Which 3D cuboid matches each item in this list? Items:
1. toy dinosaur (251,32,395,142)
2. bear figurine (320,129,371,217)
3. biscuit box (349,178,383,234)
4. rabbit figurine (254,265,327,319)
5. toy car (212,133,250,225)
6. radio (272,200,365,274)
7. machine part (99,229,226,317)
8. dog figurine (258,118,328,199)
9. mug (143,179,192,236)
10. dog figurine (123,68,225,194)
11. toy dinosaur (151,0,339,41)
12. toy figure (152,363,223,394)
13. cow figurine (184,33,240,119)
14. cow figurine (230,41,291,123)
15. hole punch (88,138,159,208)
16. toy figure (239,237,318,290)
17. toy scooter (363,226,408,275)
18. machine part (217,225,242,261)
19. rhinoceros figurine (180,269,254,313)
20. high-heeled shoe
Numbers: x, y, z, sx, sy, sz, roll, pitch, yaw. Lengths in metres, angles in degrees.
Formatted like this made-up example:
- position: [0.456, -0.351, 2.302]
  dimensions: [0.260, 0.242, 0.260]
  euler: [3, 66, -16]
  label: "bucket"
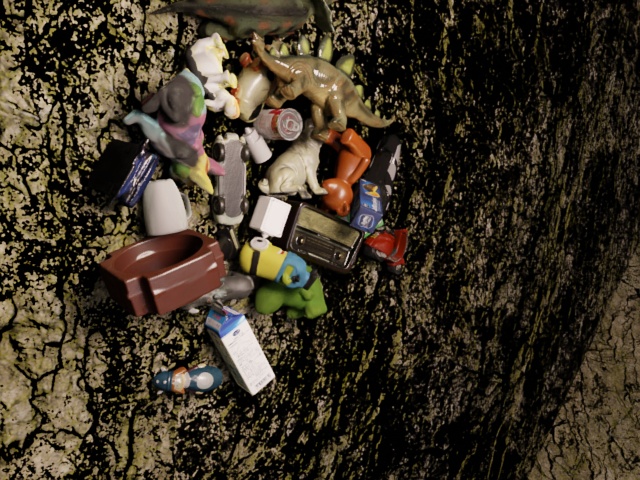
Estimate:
- position: [0.023, -0.325, 1.181]
  dimensions: [0.471, 0.105, 0.198]
  euler: [27, 67, -45]
  label: "toy dinosaur"
- position: [0.045, -0.165, 1.347]
  dimensions: [0.131, 0.120, 0.196]
  euler: [33, 83, -36]
  label: "bear figurine"
- position: [0.115, -0.088, 1.345]
  dimensions: [0.063, 0.203, 0.059]
  euler: [22, 116, -7]
  label: "biscuit box"
- position: [-0.080, 0.125, 1.298]
  dimensions: [0.170, 0.121, 0.159]
  euler: [-6, 98, -39]
  label: "rabbit figurine"
- position: [-0.199, -0.133, 1.182]
  dimensions: [0.073, 0.056, 0.201]
  euler: [-4, 101, -34]
  label: "toy car"
- position: [-0.003, -0.004, 1.356]
  dimensions: [0.229, 0.073, 0.131]
  euler: [22, 87, -36]
  label: "radio"
- position: [-0.302, 0.059, 1.038]
  dimensions: [0.201, 0.201, 0.087]
  euler: [-28, 119, -34]
  label: "machine part"
- position: [-0.067, -0.198, 1.266]
  dimensions: [0.172, 0.121, 0.190]
  euler: [-1, 86, -44]
  label: "dog figurine"
- position: [-0.307, -0.071, 1.089]
  dimensions: [0.109, 0.081, 0.107]
  euler: [-23, 110, -47]
  label: "mug"
- position: [-0.253, -0.197, 1.048]
  dimensions: [0.219, 0.192, 0.108]
  euler: [49, 34, -27]
  label: "dog figurine"
- position: [-0.114, -0.465, 1.091]
  dimensions: [0.405, 0.192, 0.131]
  euler: [-26, 113, -35]
  label: "toy dinosaur"
- position: [-0.295, 0.310, 1.199]
  dimensions: [0.154, 0.058, 0.064]
  euler: [7, 57, -40]
  label: "toy figure"
- position: [-0.219, -0.316, 1.076]
  dimensions: [0.098, 0.068, 0.167]
  euler: [-15, 85, 4]
  label: "cow figurine"
- position: [-0.125, -0.346, 1.172]
  dimensions: [0.195, 0.086, 0.127]
  euler: [-59, 148, -3]
  label: "cow figurine"
- position: [-0.357, -0.118, 1.015]
  dimensions: [0.092, 0.116, 0.142]
  euler: [40, 74, -47]
  label: "hole punch"
- position: [-0.097, 0.060, 1.217]
  dimensions: [0.180, 0.082, 0.089]
  euler: [29, 78, -4]
  label: "toy figure"
- position: [0.200, 0.013, 1.544]
  dimensions: [0.183, 0.075, 0.135]
  euler: [32, 79, -44]
  label: "toy scooter"
- position: [-0.215, 0.023, 1.185]
  dimensions: [0.139, 0.039, 0.084]
  euler: [-63, 147, -54]
  label: "machine part"
- position: [-0.231, 0.114, 1.172]
  dimensions: [0.190, 0.112, 0.073]
  euler: [-6, 105, -48]
  label: "rhinoceros figurine"
- position: [0.176, -0.168, 1.495]
  dimensions: [0.145, 0.086, 0.248]
  euler: [-32, 133, -63]
  label: "high-heeled shoe"
